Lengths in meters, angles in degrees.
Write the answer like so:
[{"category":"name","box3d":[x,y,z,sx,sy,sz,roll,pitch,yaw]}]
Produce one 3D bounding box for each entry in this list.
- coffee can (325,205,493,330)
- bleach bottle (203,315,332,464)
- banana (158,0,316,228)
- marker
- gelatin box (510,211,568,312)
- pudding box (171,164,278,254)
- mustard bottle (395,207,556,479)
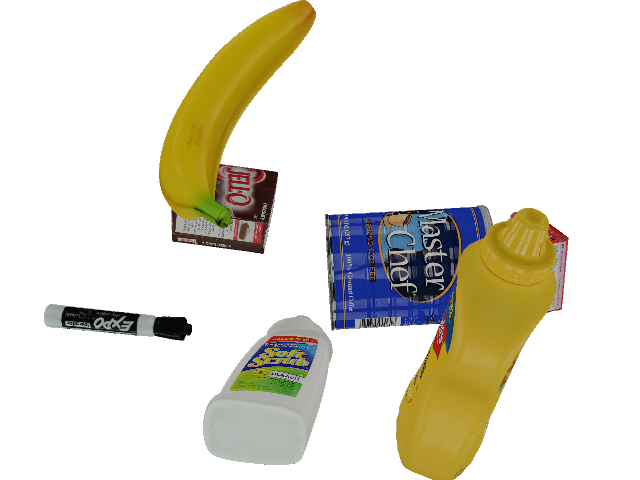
[{"category":"coffee can","box3d":[0.077,0.024,0.931,0.140,0.103,0.103,-3,0,0]},{"category":"bleach bottle","box3d":[-0.045,0.139,1.109,0.102,0.068,0.250,6,20,5]},{"category":"banana","box3d":[-0.057,-0.080,0.672,0.070,0.197,0.037,4,-37,19]},{"category":"marker","box3d":[-0.161,0.065,0.853,0.121,0.020,0.020,5,1,12]},{"category":"gelatin box","box3d":[0.229,0.022,1.134,0.030,0.089,0.073,-11,29,-16]},{"category":"pudding box","box3d":[-0.089,-0.034,1.011,0.090,0.039,0.113,7,31,-1]},{"category":"mustard bottle","box3d":[0.097,0.056,0.644,0.058,0.192,0.096,22,43,6]}]
